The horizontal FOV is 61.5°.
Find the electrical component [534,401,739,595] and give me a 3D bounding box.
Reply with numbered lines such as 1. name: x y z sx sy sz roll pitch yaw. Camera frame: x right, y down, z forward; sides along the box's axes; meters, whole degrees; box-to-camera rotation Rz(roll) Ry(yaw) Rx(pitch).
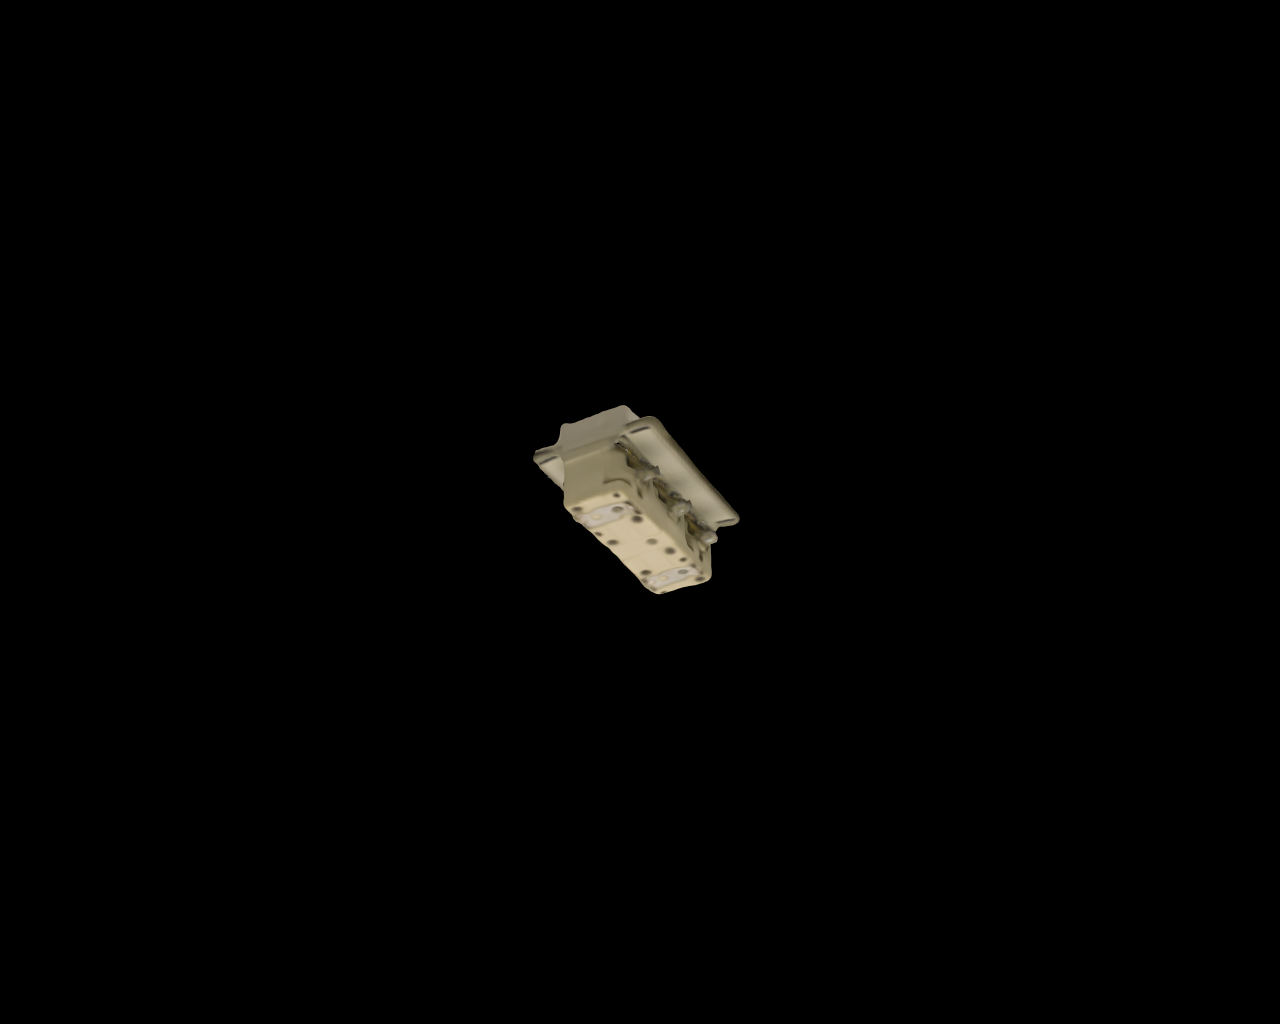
1. electrical component: 0.001 -0.003 0.650 0.078 0.063 0.121 -16 -37 22
